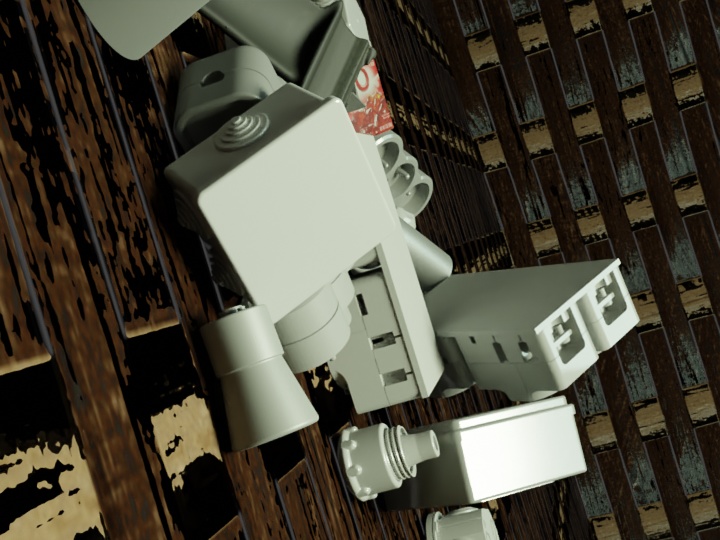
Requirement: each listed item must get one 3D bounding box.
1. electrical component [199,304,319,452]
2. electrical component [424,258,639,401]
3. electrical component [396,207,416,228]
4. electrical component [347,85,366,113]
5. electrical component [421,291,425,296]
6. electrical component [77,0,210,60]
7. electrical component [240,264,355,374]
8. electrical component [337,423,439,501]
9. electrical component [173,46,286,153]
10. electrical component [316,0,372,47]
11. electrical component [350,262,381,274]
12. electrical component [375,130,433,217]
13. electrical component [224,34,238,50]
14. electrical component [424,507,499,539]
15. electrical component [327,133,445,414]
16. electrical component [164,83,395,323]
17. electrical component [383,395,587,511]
[{"bbox_3d":[-0.051,0.049,0.518,0.044,0.044,0.065,0,69,-78],"label":"electrical component"},{"bbox_3d":[0.113,0.049,0.852,0.105,0.186,0.060,-34,106,-34],"label":"electrical component"},{"bbox_3d":[0.028,-0.024,0.985,0.043,0.043,0.062,51,42,-61],"label":"electrical component"},{"bbox_3d":[-0.035,-0.137,0.798,0.042,0.064,0.081,20,54,-74],"label":"electrical component"},{"bbox_3d":[0.043,0.037,0.975,0.065,0.044,0.044,27,47,-80],"label":"electrical component"},{"bbox_3d":[-0.114,-0.160,0.526,0.099,0.064,0.099,48,27,-34],"label":"electrical component"},{"bbox_3d":[-0.028,0.019,0.637,0.138,0.052,0.073,-86,156,-60],"label":"electrical component"},{"bbox_3d":[0.019,0.119,0.691,0.048,0.062,0.048,-17,90,-78],"label":"electrical component"},{"bbox_3d":[-0.062,-0.074,0.605,0.059,0.054,0.095,-94,163,-47],"label":"electrical component"},{"bbox_3d":[-0.023,-0.228,1.019,0.099,0.048,0.099,55,21,-56],"label":"electrical component"},{"bbox_3d":[0.013,0.001,0.893,0.046,0.040,0.040,69,11,-47],"label":"electrical component"},{"bbox_3d":[0.011,-0.101,0.996,0.074,0.052,0.138,41,-1,30],"label":"electrical component"},{"bbox_3d":[-0.049,-0.135,0.727,0.099,0.064,0.099,-17,90,-79],"label":"electrical component"},{"bbox_3d":[0.085,0.231,0.867,0.080,0.051,0.080,-17,90,-78],"label":"electrical component"},{"bbox_3d":[0.000,0.000,0.775,0.105,0.060,0.186,-26,99,-78],"label":"electrical component"},{"bbox_3d":[-0.041,-0.036,0.552,0.048,0.100,0.099,34,-23,49],"label":"electrical component"},{"bbox_3d":[0.082,0.131,0.759,0.109,0.109,0.056,-25,-105,56],"label":"electrical component"}]
